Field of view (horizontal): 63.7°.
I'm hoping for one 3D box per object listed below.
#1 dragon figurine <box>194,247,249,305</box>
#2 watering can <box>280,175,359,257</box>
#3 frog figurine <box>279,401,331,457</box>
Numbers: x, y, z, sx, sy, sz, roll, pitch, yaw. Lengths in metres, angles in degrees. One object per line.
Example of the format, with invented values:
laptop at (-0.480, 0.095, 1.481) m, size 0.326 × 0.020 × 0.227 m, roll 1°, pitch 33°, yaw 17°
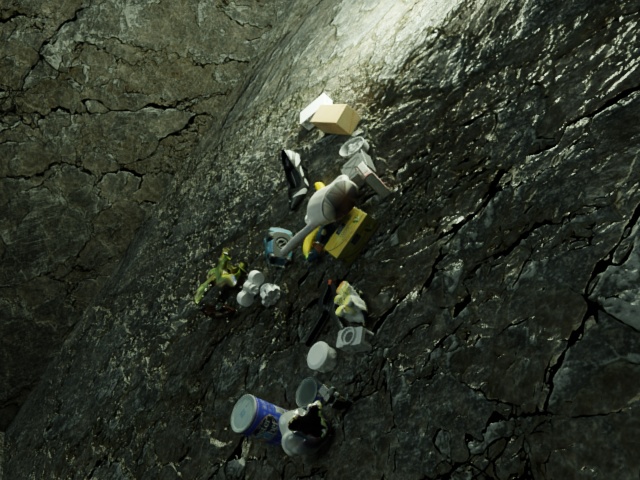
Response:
dragon figurine at (-0.406, 0.171, 2.041) m, size 0.121 × 0.241 × 0.415 m, roll 40°, pitch 9°, yaw -15°
watering can at (0.005, -0.085, 1.691) m, size 0.103 × 0.352 × 0.223 m, roll 40°, pitch -20°, yaw -15°
frog figurine at (-0.050, 0.499, 1.338) m, size 0.140 × 0.123 × 0.156 m, roll -51°, pitch -1°, yaw -42°
